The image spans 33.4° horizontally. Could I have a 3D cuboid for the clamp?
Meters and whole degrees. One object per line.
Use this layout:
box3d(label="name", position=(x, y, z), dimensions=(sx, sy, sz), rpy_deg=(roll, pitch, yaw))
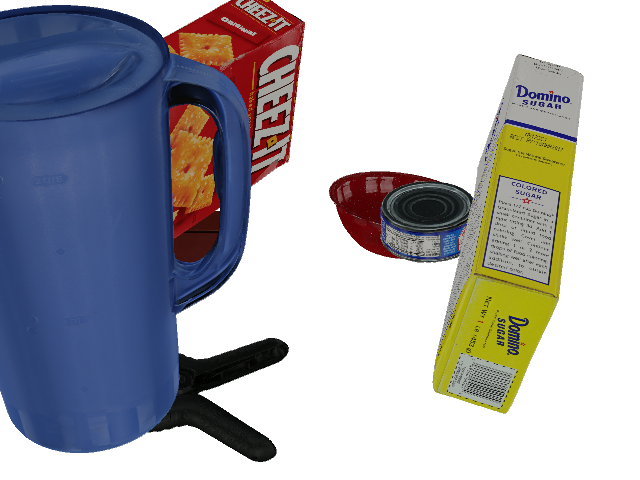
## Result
box3d(label="clamp", position=(-0.107, 0.119, 0.890), dimensions=(0.171, 0.039, 0.120), rpy_deg=(12, 38, 7))

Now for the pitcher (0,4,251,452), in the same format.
box3d(label="pitcher", position=(-0.131, 0.001, 0.602), dimensions=(0.149, 0.243, 0.144), rpy_deg=(28, 45, 34))

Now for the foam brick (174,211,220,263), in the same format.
box3d(label="foam brick", position=(-0.141, 0.001, 1.145), dimensions=(0.078, 0.051, 0.053), rpy_deg=(0, 25, -10))

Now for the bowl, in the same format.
box3d(label="bowl", position=(0.086, -0.023, 1.191), dimensions=(0.162, 0.055, 0.162), rpy_deg=(6, 25, -3))

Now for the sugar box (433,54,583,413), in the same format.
box3d(label="sugar box", position=(0.101, -0.008, 0.557), dimensions=(0.048, 0.176, 0.093), rpy_deg=(17, -43, 5))

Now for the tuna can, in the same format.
box3d(label="tuna can", position=(0.095, -0.018, 0.942), dimensions=(0.086, 0.034, 0.086), rpy_deg=(-3, 33, 2))

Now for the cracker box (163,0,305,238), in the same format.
box3d(label="cracker box", position=(-0.111, -0.089, 0.889), dimensions=(0.072, 0.164, 0.213), rpy_deg=(37, 53, 23))
